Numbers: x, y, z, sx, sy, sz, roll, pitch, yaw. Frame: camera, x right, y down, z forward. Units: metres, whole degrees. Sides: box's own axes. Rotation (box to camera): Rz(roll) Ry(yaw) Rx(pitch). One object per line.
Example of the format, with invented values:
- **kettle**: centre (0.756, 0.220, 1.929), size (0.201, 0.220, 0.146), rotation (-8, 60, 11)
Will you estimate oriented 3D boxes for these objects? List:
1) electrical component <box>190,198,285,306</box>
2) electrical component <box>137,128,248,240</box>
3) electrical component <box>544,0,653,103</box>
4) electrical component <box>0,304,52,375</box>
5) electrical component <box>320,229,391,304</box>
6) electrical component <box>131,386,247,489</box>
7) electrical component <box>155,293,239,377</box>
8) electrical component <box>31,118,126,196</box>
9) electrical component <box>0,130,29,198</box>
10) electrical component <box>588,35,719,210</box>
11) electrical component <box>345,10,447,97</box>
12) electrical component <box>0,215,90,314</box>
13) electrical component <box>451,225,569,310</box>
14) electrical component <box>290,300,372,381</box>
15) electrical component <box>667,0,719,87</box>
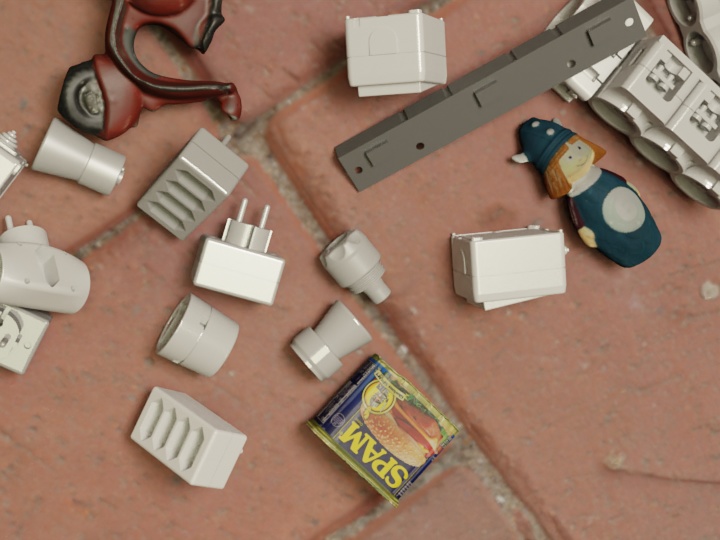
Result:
- **electrical component**: centre (-0.094, -0.019, 0.866), size (0.066, 0.047, 0.076), rotation (16, 92, -13)
- **electrical component**: centre (-0.123, -0.078, 0.845), size (0.047, 0.083, 0.075), rotation (39, 49, -13)
- **electrical component**: centre (0.190, -0.194, 0.905), size (0.056, 0.050, 0.089), rotation (40, 88, -13)
- **electrical component**: centre (-0.277, 0.047, 0.819), size (0.066, 0.077, 0.047), rotation (27, 90, -13)
- **electrical component**: centre (0.000, 0.000, 0.890), size (0.043, 0.043, 0.062), rotation (-41, 104, -5)
- **electrical component**: centre (-0.126, 0.137, 0.868), size (0.076, 0.083, 0.047), rotation (24, 92, -52)
- **electrical component**: centre (-0.130, 0.054, 0.864), size (0.047, 0.055, 0.055), rotation (31, 89, -17)
- **electrical component**: centre (-0.216, -0.085, 0.837), size (0.065, 0.044, 0.044), rotation (24, 91, -18)
- **electrical component**: centre (-0.297, -0.072, 0.810), size (0.061, 0.062, 0.096), rotation (37, 88, -13)
- **electrical component**: centre (0.269, -0.121, 0.909), size (0.150, 0.089, 0.061), rotation (39, 88, -13)
- **electrical component**: centre (0.032, -0.169, 0.856), size (0.062, 0.096, 0.061), rotation (-1, 97, 18)
- **electrical component**: centre (-0.256, -0.007, 0.827), size (0.043, 0.077, 0.079), rotation (-36, 60, 29)
- **electrical component**: centre (0.131, -0.003, 0.908), size (0.096, 0.062, 0.061), rotation (-6, 97, -11)
- **electrical component**: centre (-0.024, 0.059, 0.891), size (0.055, 0.045, 0.045), rotation (-41, 102, -4)
- **electrical component**: centre (0.326, -0.202, 0.931), size (0.074, 0.052, 0.138), rotation (-25, 101, -8)
